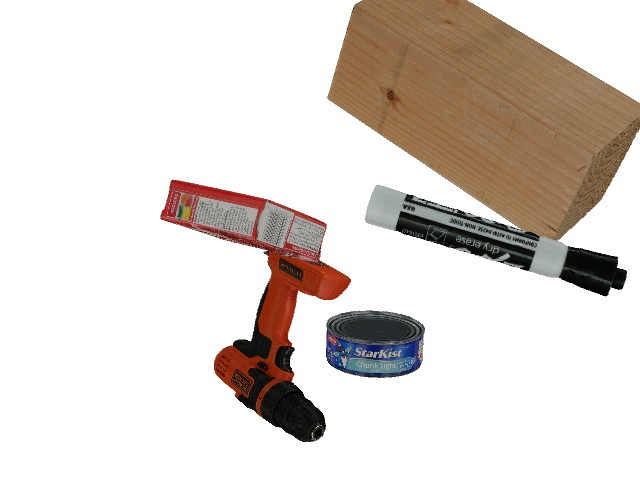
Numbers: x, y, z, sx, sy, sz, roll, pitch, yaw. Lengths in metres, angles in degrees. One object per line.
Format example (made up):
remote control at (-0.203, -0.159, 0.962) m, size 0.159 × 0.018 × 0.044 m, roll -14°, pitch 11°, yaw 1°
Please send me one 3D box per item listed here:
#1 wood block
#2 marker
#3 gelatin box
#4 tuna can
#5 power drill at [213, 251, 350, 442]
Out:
wood block at (0.118, -0.100, 0.785) m, size 0.206 × 0.091 × 0.090 m, roll 36°, pitch 46°, yaw 20°
marker at (0.080, 0.000, 0.492) m, size 0.121 × 0.020 × 0.020 m, roll 17°, pitch 3°, yaw 9°
gelatin box at (-0.048, -0.011, 0.691) m, size 0.073 × 0.030 × 0.089 m, roll 13°, pitch -3°, yaw 27°
tuna can at (0.047, 0.090, 0.930) m, size 0.086 × 0.034 × 0.086 m, roll 2°, pitch 14°, yaw -1°
power drill at (-0.035, 0.113, 1.206) m, size 0.057 × 0.188 × 0.185 m, roll 14°, pitch 11°, yaw -46°
